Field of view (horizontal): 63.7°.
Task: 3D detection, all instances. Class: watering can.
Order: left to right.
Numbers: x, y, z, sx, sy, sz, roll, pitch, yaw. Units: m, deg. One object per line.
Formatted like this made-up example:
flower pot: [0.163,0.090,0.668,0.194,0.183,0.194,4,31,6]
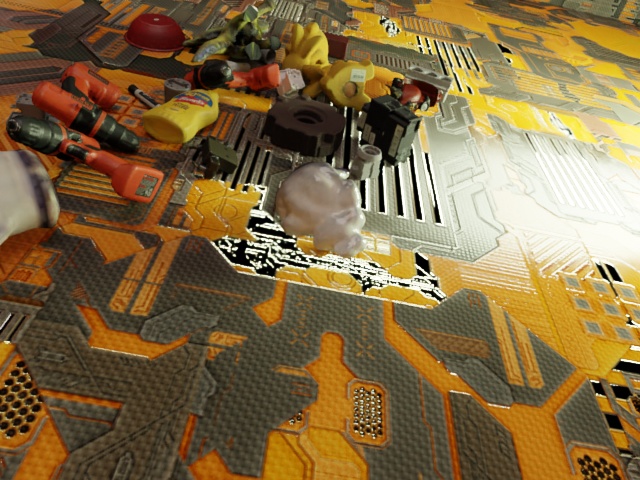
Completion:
watering can: [-0.499,-0.079,0.707,0.226,0.101,0.353,-17,45,-35]

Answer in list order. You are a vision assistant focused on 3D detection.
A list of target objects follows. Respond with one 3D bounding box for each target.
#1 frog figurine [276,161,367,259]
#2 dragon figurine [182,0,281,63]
frog figurine: [0.002,-0.041,0.811,0.137,0.120,0.163,-22,51,7]
dragon figurine: [-0.245,-0.504,1.300,0.243,0.120,0.417,4,32,37]
